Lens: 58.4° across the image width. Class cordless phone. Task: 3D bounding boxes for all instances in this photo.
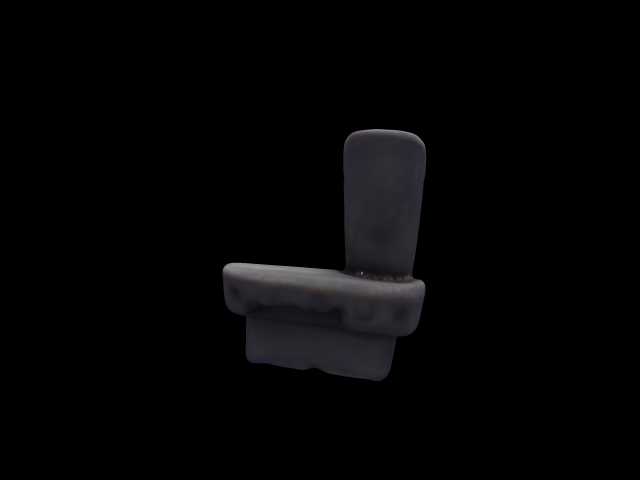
[{"bbox_3d":[0.004,0.001,0.400,0.147,0.185,0.094,3,37,4],"label":"cordless phone"}]
